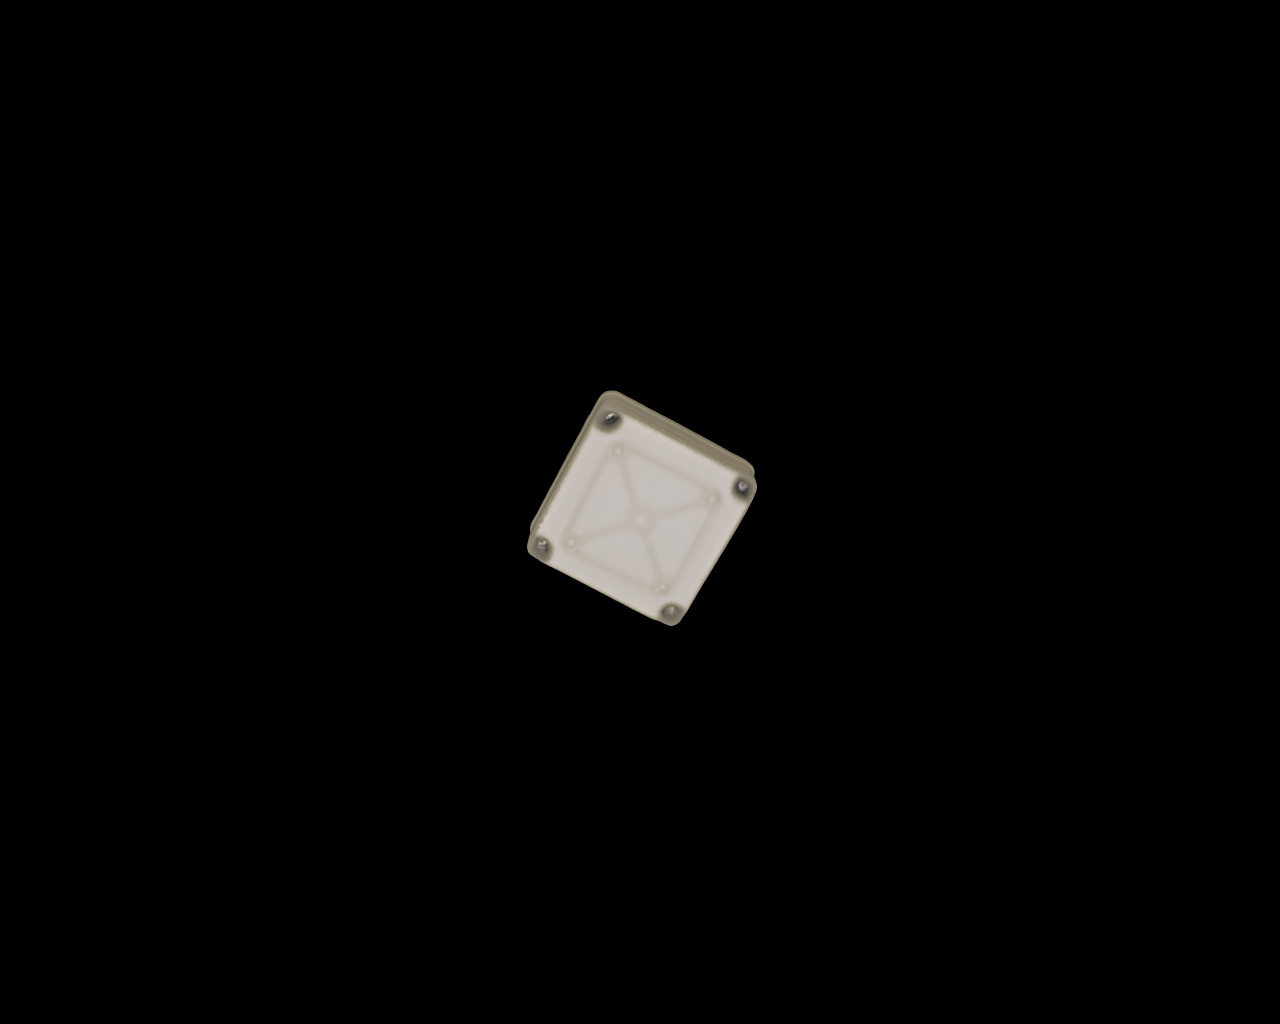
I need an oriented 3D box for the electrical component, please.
[{"bbox_3d":[0.001,-0.003,0.650,0.109,0.108,0.056,27,14,-7],"label":"electrical component"}]
